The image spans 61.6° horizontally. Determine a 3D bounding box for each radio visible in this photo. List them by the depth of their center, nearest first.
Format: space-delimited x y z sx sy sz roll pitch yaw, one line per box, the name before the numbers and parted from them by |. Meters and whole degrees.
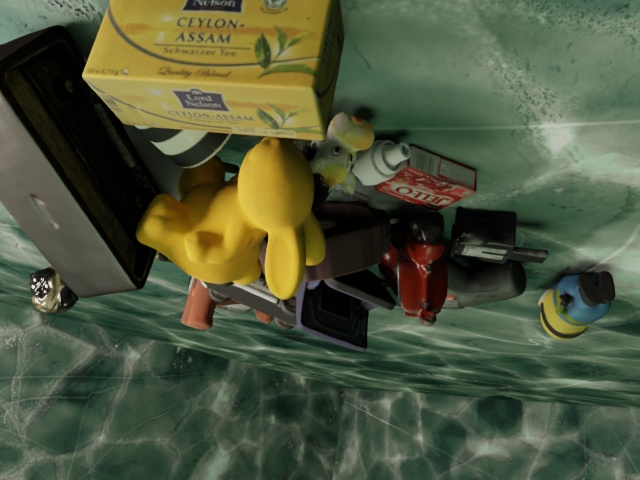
radio | -0.230 -0.067 0.499 0.073 0.131 0.229 -10 129 11

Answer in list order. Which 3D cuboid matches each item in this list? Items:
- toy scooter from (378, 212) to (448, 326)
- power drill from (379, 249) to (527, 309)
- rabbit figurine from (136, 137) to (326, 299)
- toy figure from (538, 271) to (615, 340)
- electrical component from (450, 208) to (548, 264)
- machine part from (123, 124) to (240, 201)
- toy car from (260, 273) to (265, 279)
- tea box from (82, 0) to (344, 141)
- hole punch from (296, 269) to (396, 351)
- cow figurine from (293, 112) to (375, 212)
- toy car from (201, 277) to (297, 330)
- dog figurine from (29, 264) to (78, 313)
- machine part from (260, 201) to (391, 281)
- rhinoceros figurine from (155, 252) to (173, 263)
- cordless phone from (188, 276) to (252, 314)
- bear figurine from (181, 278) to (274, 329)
toy scooter | 0.121 0.040 0.695 0.075 0.135 0.184 -5 176 -8
power drill | 0.187 0.065 0.854 0.207 0.086 0.232 28 151 -37
rabbit figurine | -0.067 -0.021 0.504 0.173 0.122 0.162 -36 96 38
toy figure | 0.402 0.105 0.852 0.082 0.089 0.180 15 163 7
electrical component | 0.232 -0.002 0.698 0.119 0.048 0.074 5 160 13
machine part | -0.215 -0.094 0.611 0.243 0.079 0.079 12 160 -8
toy car | -0.037 0.046 0.908 0.161 0.109 0.103 27 134 -11
tea box | -0.073 -0.136 0.401 0.170 0.098 0.068 4 160 11
hole punch | 0.027 0.079 0.731 0.142 0.092 0.116 21 -161 -18
cow figurine | -0.012 -0.068 0.559 0.068 0.098 0.167 24 158 -24
toy car | -0.098 0.083 0.846 0.202 0.056 0.073 23 146 0
dog figurine | -0.361 0.031 0.864 0.173 0.190 0.121 -2 157 26
machine part | -0.001 -0.002 0.659 0.179 0.056 0.179 -7 -163 2
rhinoceros figurine | -0.193 0.005 0.886 0.112 0.073 0.190 27 154 -37
cordless phone | -0.159 0.060 1.034 0.146 0.089 0.184 20 139 -26
bear figurine | -0.134 0.111 0.965 0.196 0.132 0.120 19 167 -21
